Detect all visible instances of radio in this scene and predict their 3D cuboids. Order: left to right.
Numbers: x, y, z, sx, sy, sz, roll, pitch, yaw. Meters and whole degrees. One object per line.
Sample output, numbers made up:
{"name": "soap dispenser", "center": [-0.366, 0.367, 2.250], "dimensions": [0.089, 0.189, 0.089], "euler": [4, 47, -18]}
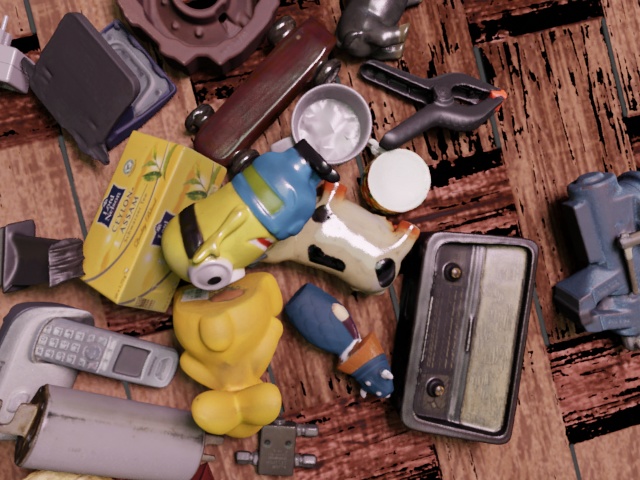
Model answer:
{"name": "radio", "center": [0.158, 0.103, 0.613], "dimensions": [0.131, 0.073, 0.229], "euler": [8, 88, -5]}

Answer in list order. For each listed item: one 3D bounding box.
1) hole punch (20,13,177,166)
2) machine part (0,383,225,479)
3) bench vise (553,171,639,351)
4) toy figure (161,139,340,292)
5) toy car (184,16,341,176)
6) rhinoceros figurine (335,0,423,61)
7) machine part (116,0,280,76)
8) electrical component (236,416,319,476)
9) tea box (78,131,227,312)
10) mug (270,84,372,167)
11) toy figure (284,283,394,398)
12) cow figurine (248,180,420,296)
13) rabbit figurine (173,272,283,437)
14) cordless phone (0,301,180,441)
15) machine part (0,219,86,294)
{"name": "hole punch", "center": [-0.237, -0.170, 0.588], "dimensions": [0.116, 0.092, 0.142], "euler": [-38, 96, 26]}
{"name": "machine part", "center": [-0.208, 0.201, 0.548], "dimensions": [0.243, 0.079, 0.079], "euler": [23, 88, -34]}
{"name": "bench vise", "center": [0.389, 0.010, 0.610], "dimensions": [0.241, 0.129, 0.223], "euler": [-21, 90, 3]}
{"name": "toy figure", "center": [-0.069, -0.025, 0.517], "dimensions": [0.180, 0.089, 0.082], "euler": [-42, 137, 2]}
{"name": "toy car", "center": [-0.062, -0.162, 0.608], "dimensions": [0.089, 0.053, 0.202], "euler": [43, 91, 7]}
{"name": "rhinoceros figurine", "center": [0.070, -0.300, 0.615], "dimensions": [0.112, 0.073, 0.190], "euler": [13, 90, 6]}
{"name": "machine part", "center": [-0.134, -0.274, 0.603], "dimensions": [0.179, 0.056, 0.179], "euler": [0, 89, -6]}
{"name": "electrical component", "center": [-0.049, 0.237, 0.622], "dimensions": [0.094, 0.021, 0.063], "euler": [3, 89, -4]}
{"name": "tea box", "center": [-0.181, -0.020, 0.570], "dimensions": [0.098, 0.068, 0.169], "euler": [19, 87, 36]}
{"name": "mug", "center": [0.000, -0.110, 0.586], "dimensions": [0.109, 0.107, 0.080], "euler": [-30, 91, 0]}
{"name": "toy figure", "center": [0.028, 0.114, 0.609], "dimensions": [0.154, 0.064, 0.058], "euler": [44, 67, -3]}
{"name": "cow figurine", "center": [-0.001, -0.002, 0.600], "dimensions": [0.195, 0.085, 0.127], "euler": [28, 81, -5]}
{"name": "rabbit figurine", "center": [-0.085, 0.137, 0.569], "dimensions": [0.122, 0.162, 0.173], "euler": [-8, 109, -14]}
{"name": "cordless phone", "center": [-0.259, 0.152, 0.584], "dimensions": [0.184, 0.089, 0.146], "euler": [21, 88, -19]}
{"name": "machine part", "center": [-0.304, 0.019, 0.568], "dimensions": [0.139, 0.039, 0.084], "euler": [4, 82, 33]}
